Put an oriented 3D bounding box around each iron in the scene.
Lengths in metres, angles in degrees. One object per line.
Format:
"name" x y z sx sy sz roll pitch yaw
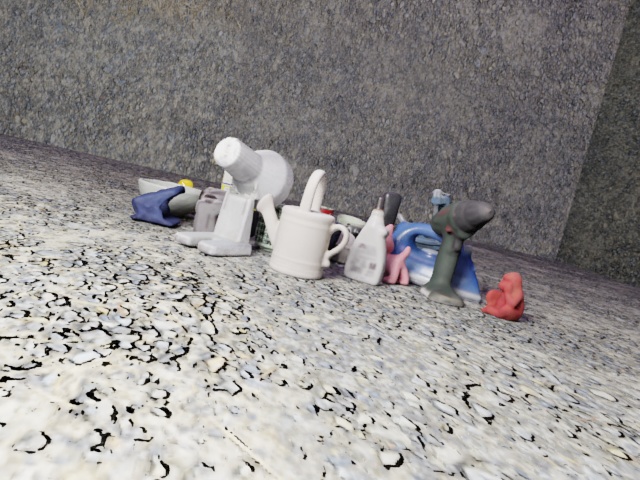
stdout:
"iron" 0.255 0.034 1.277 0.257 0.141 0.119 18 8 34

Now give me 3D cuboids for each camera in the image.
"camera" -0.205 -0.056 1.270 0.137 0.101 0.143 12 7 -10

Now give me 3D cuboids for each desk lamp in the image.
"desk lamp" -0.154 -0.082 1.099 0.117 0.213 0.204 17 7 26

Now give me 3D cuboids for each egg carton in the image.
"egg carton" 0.012 0.005 1.338 0.150 0.069 0.107 14 7 4

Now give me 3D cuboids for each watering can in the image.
"watering can" -0.031 -0.035 1.042 0.173 0.194 0.101 13 7 -9

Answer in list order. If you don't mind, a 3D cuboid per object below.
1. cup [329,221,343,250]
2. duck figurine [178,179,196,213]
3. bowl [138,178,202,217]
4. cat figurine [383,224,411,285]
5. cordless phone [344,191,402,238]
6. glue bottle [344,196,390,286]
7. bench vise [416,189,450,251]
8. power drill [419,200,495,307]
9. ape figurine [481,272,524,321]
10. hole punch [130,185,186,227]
"cup" -0.007 0.001 1.222 0.091 0.095 0.118 16 7 18
"duck figurine" -0.371 -0.122 1.542 0.077 0.086 0.105 17 7 26
"bowl" -0.367 -0.099 1.409 0.167 0.075 0.167 14 7 -1
"cat figurine" 0.141 0.025 1.226 0.067 0.118 0.127 7 9 -44
"cordless phone" 0.123 -0.039 1.427 0.148 0.185 0.094 12 7 -16
"glue bottle" 0.103 -0.002 1.126 0.078 0.173 0.037 16 7 21
"bench vise" 0.316 -0.025 1.556 0.121 0.220 0.208 17 7 27
"power drill" 0.266 0.019 1.131 0.076 0.208 0.229 13 7 -9
"ape figurine" 0.362 0.106 1.104 0.076 0.092 0.078 14 7 -1
"hole punch" -0.348 -0.082 1.233 0.101 0.091 0.108 13 7 -5
